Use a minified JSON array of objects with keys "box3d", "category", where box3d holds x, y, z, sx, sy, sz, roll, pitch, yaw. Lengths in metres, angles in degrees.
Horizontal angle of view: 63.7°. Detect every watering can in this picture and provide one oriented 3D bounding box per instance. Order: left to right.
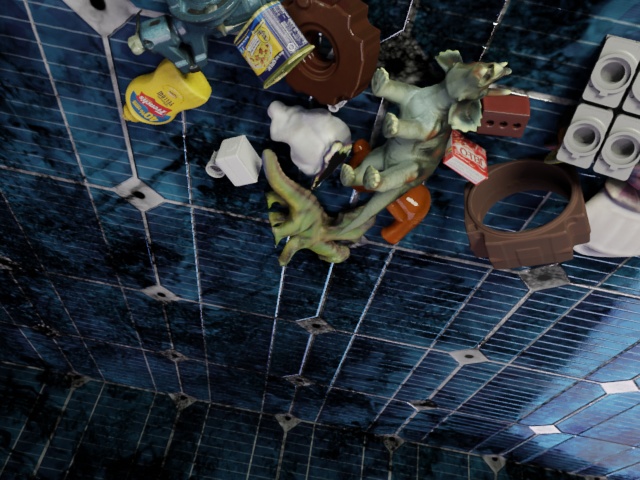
[{"box3d":[0.541,-0.039,0.984,0.348,0.106,0.219,3,142,1],"category":"watering can"}]

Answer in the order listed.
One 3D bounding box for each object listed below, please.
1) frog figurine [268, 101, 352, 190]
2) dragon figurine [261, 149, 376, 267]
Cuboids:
[{"box3d":[-0.025,-0.195,0.956,0.161,0.124,0.134,46,154,13],"category":"frog figurine"},{"box3d":[0.003,-0.057,1.138,0.243,0.125,0.400,-7,146,-6],"category":"dragon figurine"}]
